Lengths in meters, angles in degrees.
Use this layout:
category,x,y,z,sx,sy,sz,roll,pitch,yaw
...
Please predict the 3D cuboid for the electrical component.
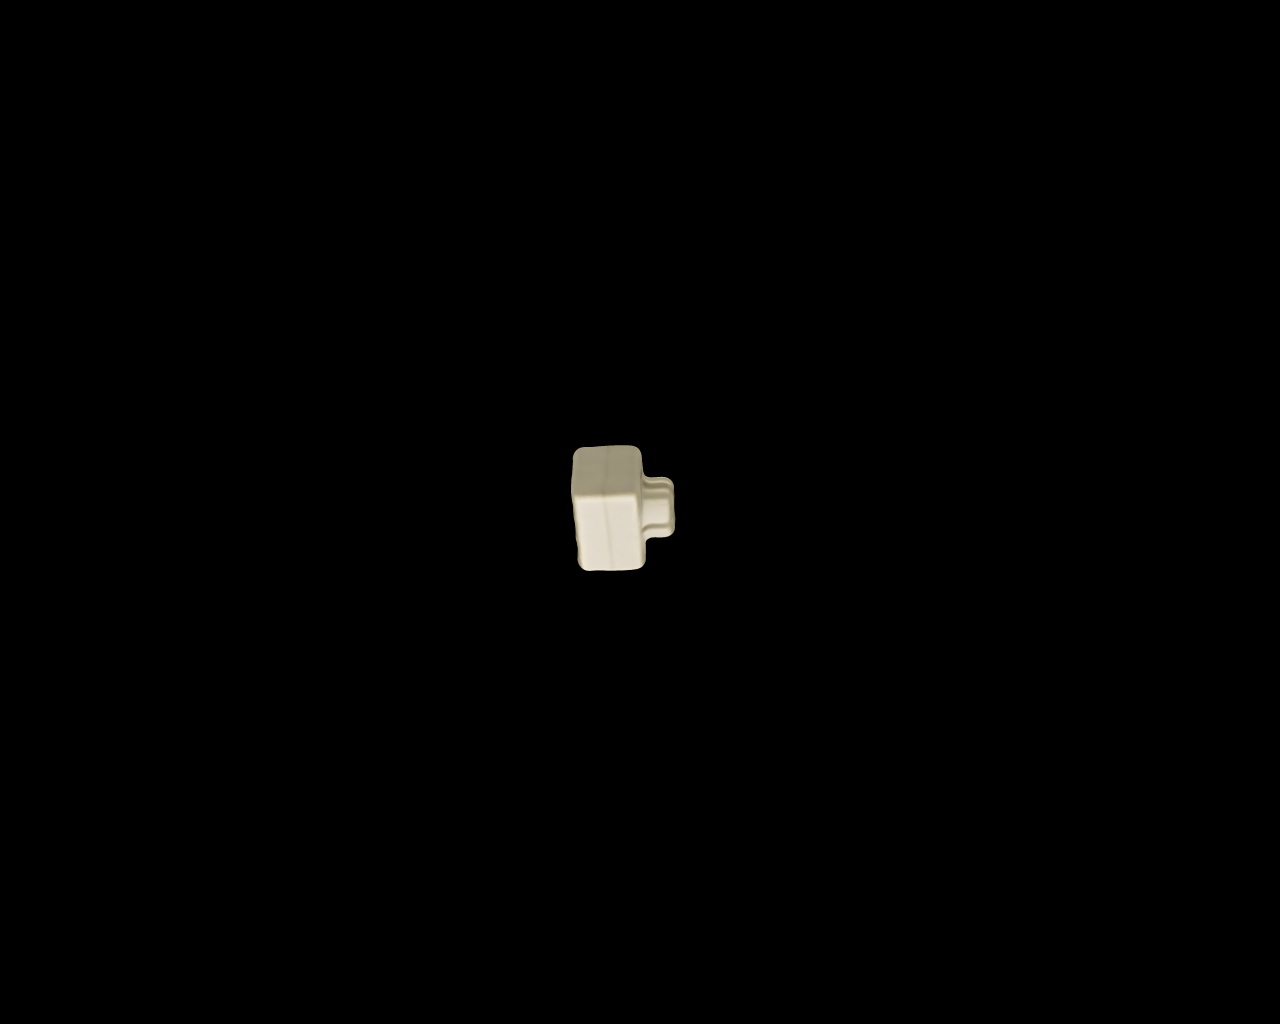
category,x,y,z,sx,sy,sz,roll,pitch,yaw
electrical component,0.001,-0.003,0.650,0.077,0.065,0.047,-2,43,2
